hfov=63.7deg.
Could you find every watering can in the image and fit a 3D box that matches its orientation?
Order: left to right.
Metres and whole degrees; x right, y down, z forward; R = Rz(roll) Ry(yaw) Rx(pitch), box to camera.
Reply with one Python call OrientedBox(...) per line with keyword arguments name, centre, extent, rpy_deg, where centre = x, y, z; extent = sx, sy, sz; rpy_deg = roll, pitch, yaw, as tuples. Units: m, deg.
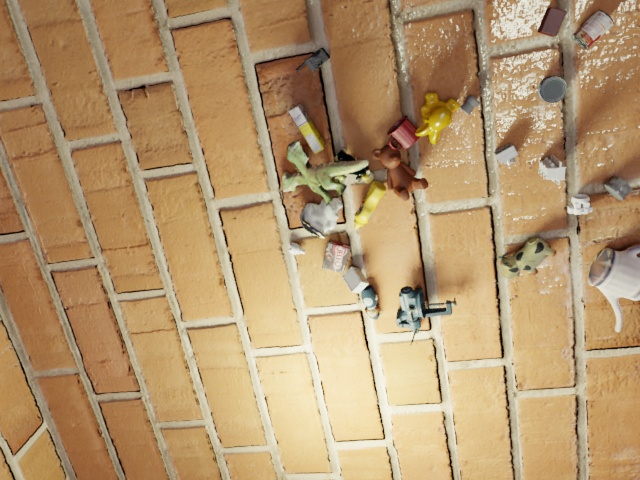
OrientedBox(name="watering can", centre=(1.076, 0.164, 1.859), extent=(0.105, 0.224, 0.342), rpy_deg=(-65, 174, -70))

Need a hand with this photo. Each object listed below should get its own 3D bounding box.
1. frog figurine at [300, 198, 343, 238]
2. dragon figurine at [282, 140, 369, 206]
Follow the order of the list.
OrientedBox(name="frog figurine", centre=(0.006, -0.097, 1.937), extent=(0.137, 0.161, 0.121), rpy_deg=(34, -15, 4))
OrientedBox(name="dragon figurine", centre=(-0.017, -0.253, 1.800), extent=(0.241, 0.125, 0.403), rpy_deg=(36, -35, -11))
